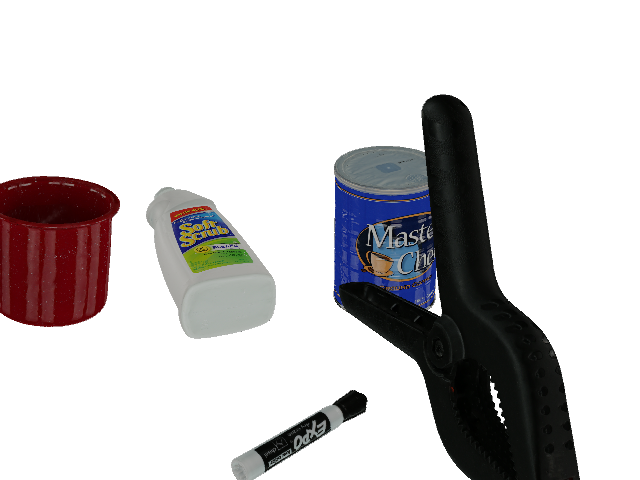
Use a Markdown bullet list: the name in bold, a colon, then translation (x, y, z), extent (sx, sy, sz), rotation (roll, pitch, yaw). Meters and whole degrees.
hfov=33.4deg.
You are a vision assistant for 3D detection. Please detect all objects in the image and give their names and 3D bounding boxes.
- **bleach bottle**: translation (-0.136, 0.008, 1.135), extent (0.102, 0.068, 0.251), rotation (-9, 30, -23)
- **marker**: translation (-0.012, 0.137, 0.760), extent (0.120, 0.020, 0.020), rotation (-24, 15, -37)
- **mug**: translation (-0.201, 0.010, 0.750), extent (0.117, 0.081, 0.093), rotation (-6, 26, -28)
- **coffee can**: translation (0.064, -0.008, 1.031), extent (0.103, 0.140, 0.103), rotation (0, 27, 0)
- **clamp**: translation (0.074, 0.042, 0.534), extent (0.036, 0.165, 0.210), rotation (-6, 45, -25)
